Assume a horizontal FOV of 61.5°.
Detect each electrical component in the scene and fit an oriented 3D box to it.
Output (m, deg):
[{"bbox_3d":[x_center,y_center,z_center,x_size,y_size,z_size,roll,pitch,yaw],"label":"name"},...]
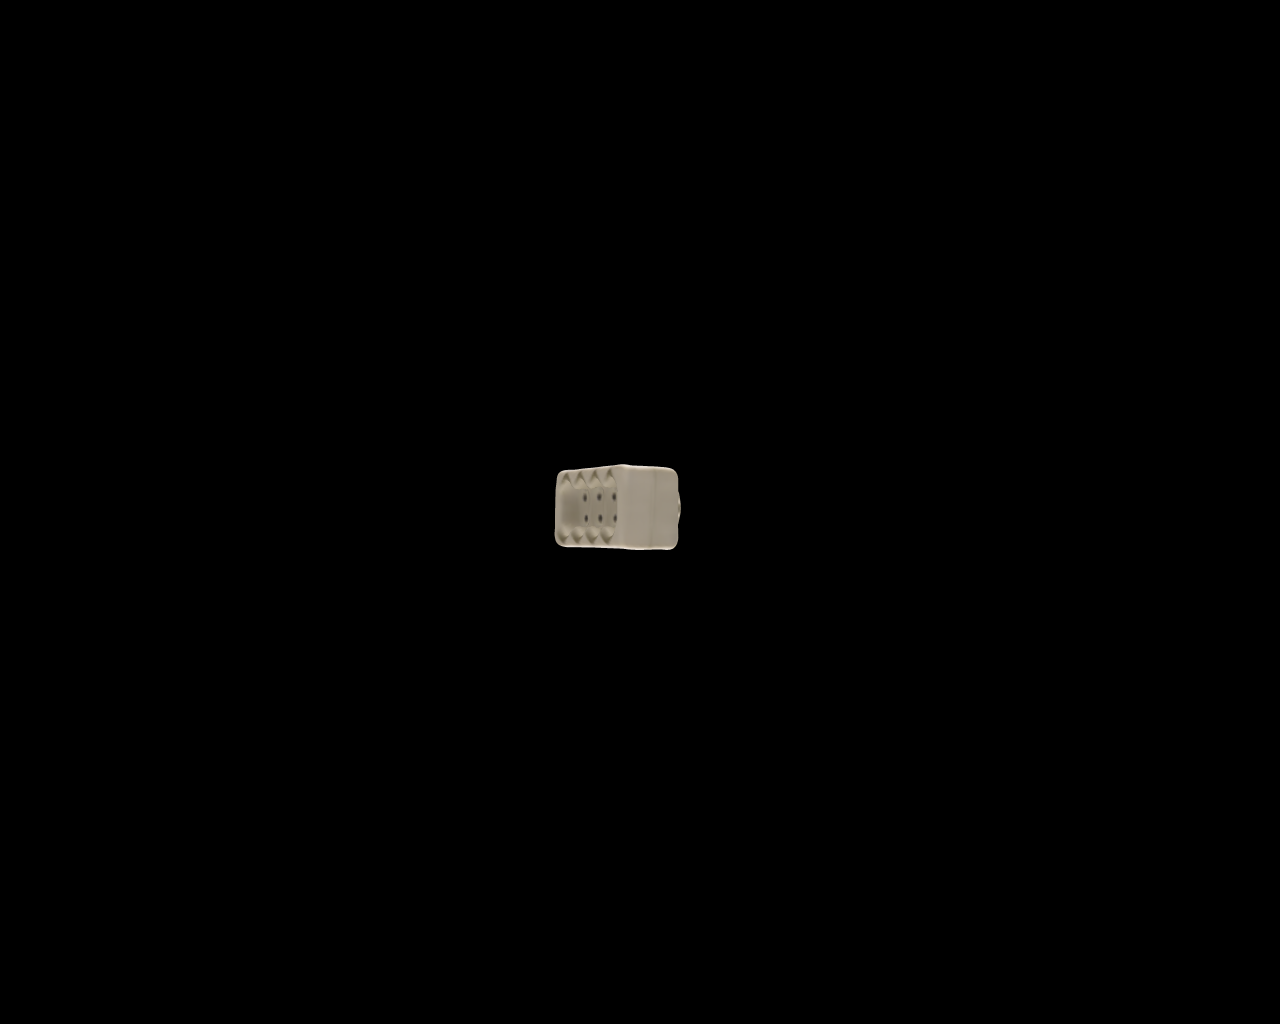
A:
[{"bbox_3d":[0.001,-0.003,0.650,0.076,0.047,0.083,0,0,-32],"label":"electrical component"}]
